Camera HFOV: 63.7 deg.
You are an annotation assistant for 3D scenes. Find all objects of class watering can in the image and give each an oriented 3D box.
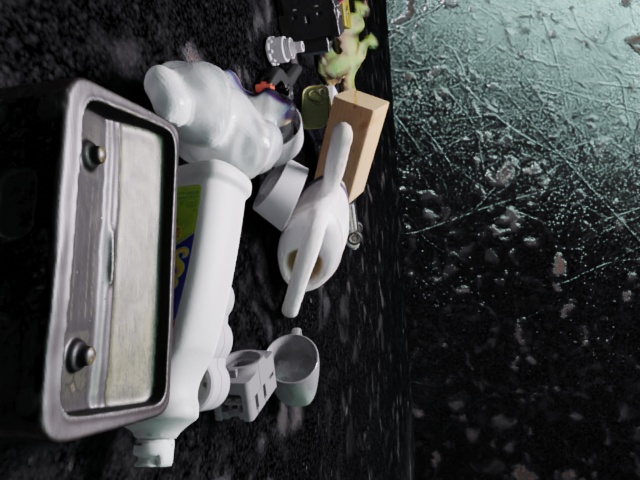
[{"bbox_3d":[0.002,-0.041,0.817,0.229,0.104,0.341,-74,-178,-64],"label":"watering can"}]

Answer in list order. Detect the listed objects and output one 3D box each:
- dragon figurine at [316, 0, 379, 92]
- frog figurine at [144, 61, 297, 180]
[{"bbox_3d":[0.046,-0.488,1.267,0.402,0.122,0.248,65,32,-32],"label":"dragon figurine"},{"bbox_3d":[-0.109,-0.111,0.500,0.137,0.121,0.162,43,25,-2],"label":"frog figurine"}]
